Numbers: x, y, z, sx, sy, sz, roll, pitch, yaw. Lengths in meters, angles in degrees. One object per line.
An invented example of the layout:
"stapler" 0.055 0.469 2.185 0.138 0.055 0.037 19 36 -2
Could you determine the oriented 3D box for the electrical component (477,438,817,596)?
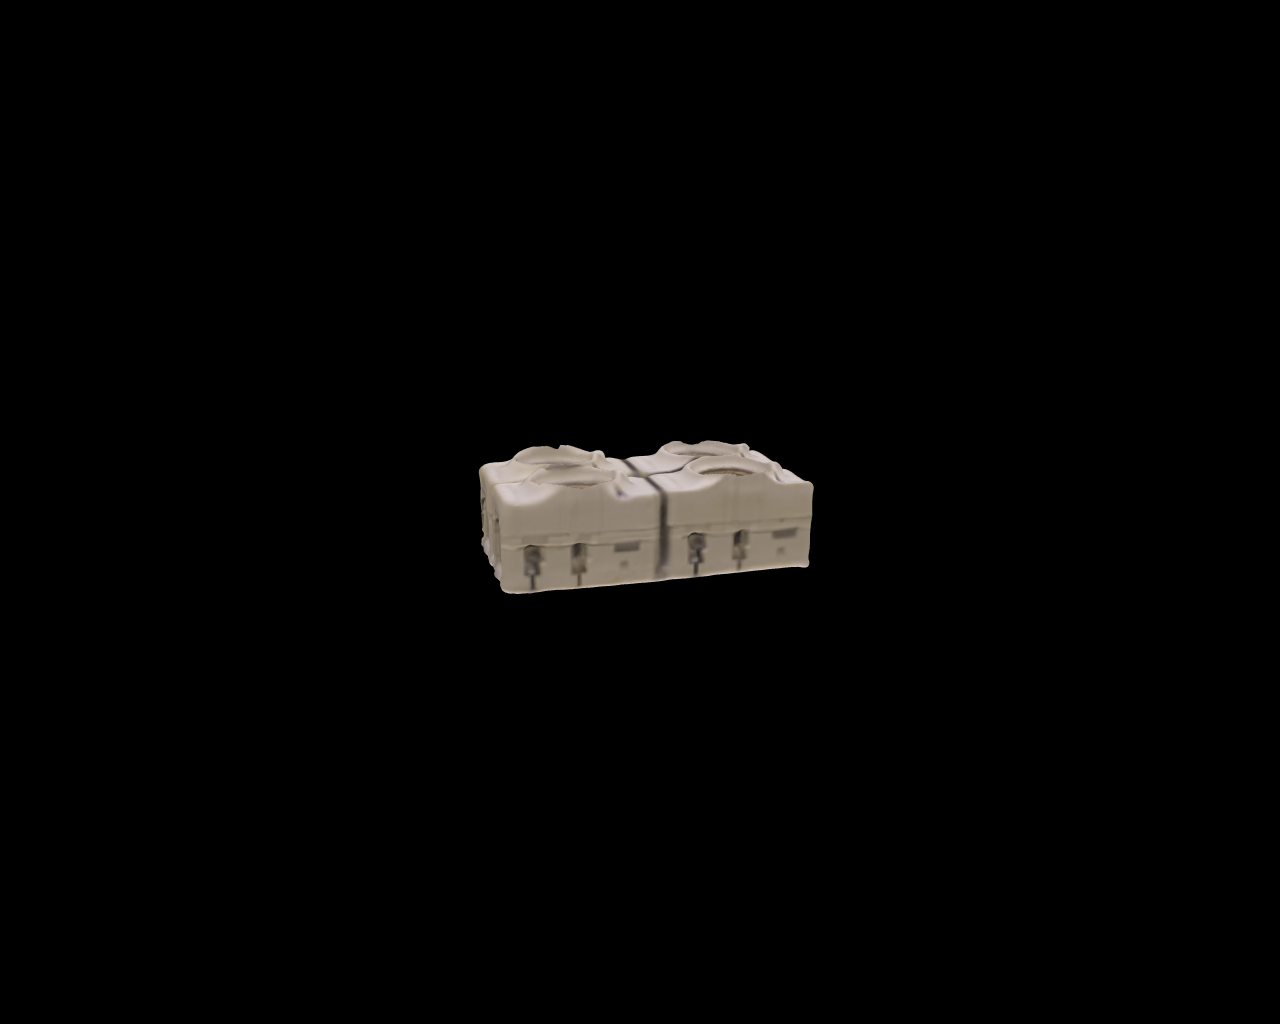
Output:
"electrical component" 0.001 -0.003 0.650 0.186 0.060 0.105 -4 16 -14
